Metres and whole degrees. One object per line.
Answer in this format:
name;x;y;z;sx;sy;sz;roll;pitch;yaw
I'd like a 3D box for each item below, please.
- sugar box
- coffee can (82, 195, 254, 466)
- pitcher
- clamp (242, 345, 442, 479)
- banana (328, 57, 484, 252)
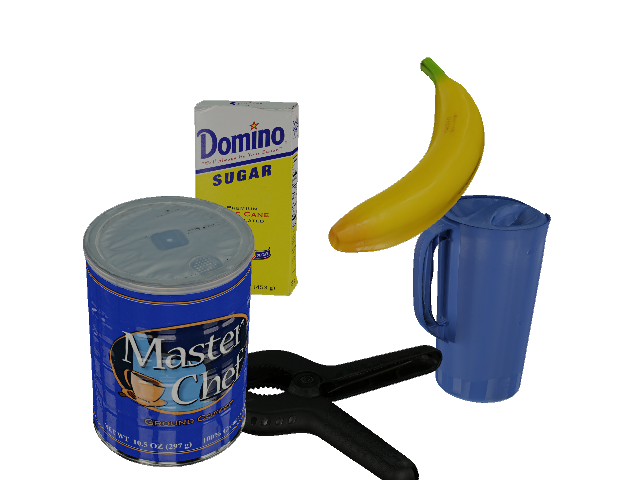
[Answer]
sugar box;-0.068;-0.040;0.989;0.093;0.176;0.048;2;16;7
coffee can;-0.096;0.057;0.678;0.103;0.140;0.103;3;32;-2
pitcher;0.194;0.074;1.314;0.149;0.243;0.144;8;20;14
clamp;-0.003;0.122;0.870;0.210;0.036;0.164;10;30;17
banana;0.070;-0.050;0.733;0.070;0.037;0.197;20;49;11
